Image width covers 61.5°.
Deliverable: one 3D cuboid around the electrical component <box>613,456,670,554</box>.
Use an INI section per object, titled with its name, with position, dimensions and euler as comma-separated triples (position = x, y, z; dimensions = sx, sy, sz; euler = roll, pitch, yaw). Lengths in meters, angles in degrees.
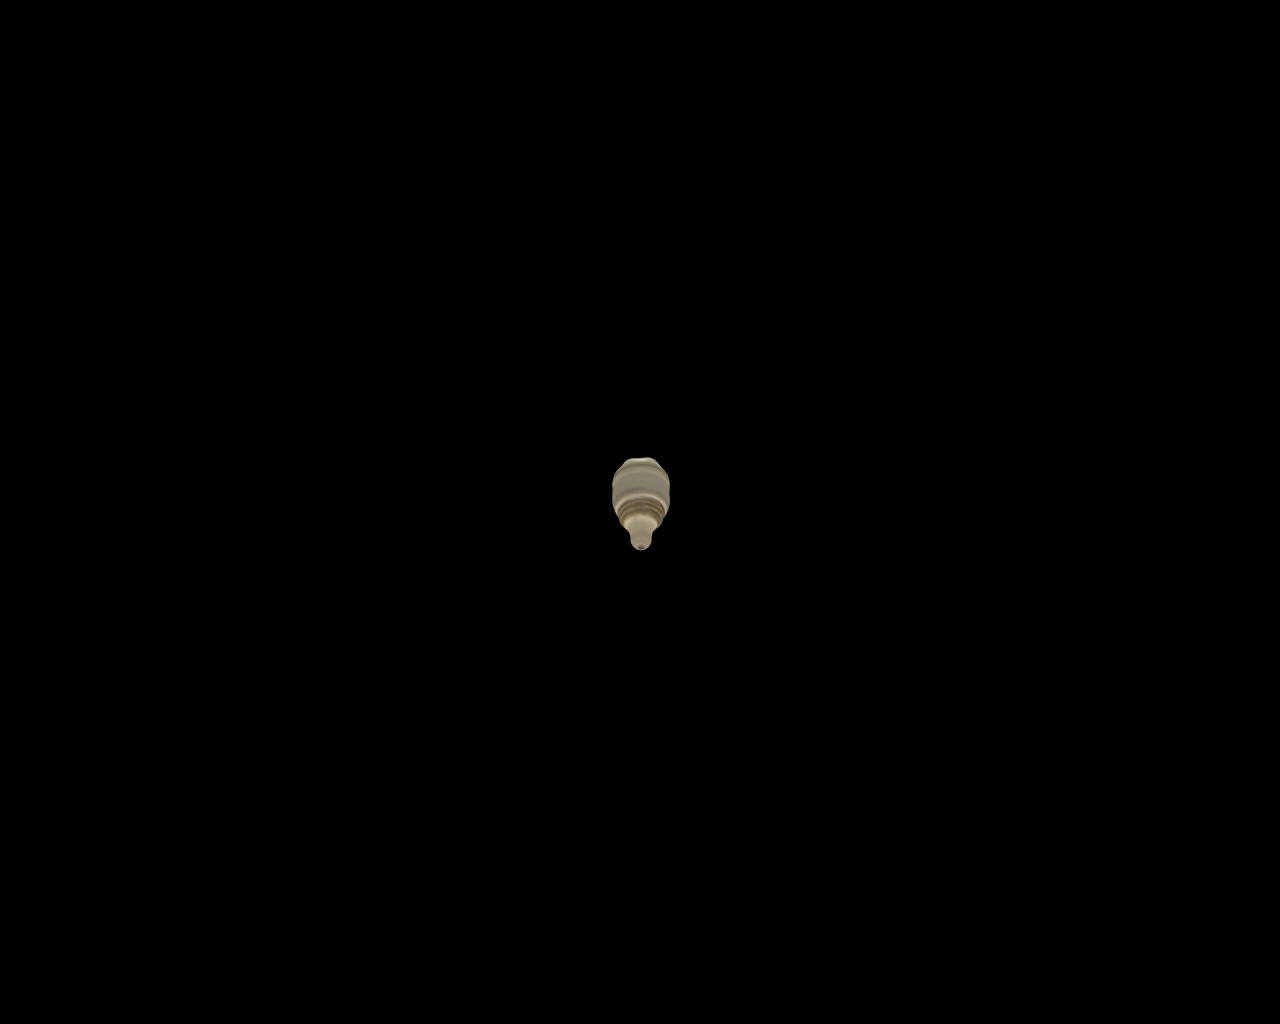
[electrical component]
position = 0.001, -0.003, 0.650
dimensions = 0.035, 0.061, 0.035
euler = 0, -38, 0
